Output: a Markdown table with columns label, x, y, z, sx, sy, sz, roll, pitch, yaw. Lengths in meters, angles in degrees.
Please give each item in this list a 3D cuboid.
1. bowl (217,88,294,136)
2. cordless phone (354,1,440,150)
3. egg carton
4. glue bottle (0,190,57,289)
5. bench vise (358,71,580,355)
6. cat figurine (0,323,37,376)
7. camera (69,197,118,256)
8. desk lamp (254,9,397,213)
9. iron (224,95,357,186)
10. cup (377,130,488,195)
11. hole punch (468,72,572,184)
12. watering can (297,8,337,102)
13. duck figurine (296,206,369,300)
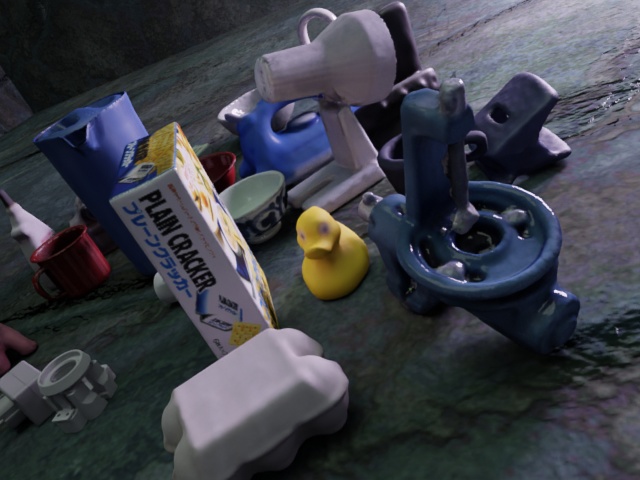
| label | x | y | z | sx | sy | sz | roll | pitch | yaw |
| --- | --- | --- | --- | --- | --- | --- | --- | --- | --- |
| bowl | -0.117 | -0.251 | 1.150 | 0.167 | 0.075 | 0.167 | -20 | 29 | 12 |
| cordless phone | 0.094 | -0.236 | 0.838 | 0.148 | 0.185 | 0.094 | -33 | 29 | -12 |
| egg carton | -0.053 | 0.137 | 0.460 | 0.150 | 0.069 | 0.107 | -33 | 29 | -12 |
| glue bottle | -0.460 | -0.007 | 0.922 | 0.037 | 0.173 | 0.078 | -21 | 29 | 10 |
| bench vise | 0.084 | -0.019 | 0.449 | 0.206 | 0.220 | 0.122 | 4 | 41 | 43 |
| cat figurine | -0.465 | 0.115 | 0.782 | 0.127 | 0.118 | 0.067 | 5 | 41 | 43 |
| camera | -0.368 | -0.057 | 1.006 | 0.143 | 0.101 | 0.136 | -32 | 29 | -10 |
| desk lamp | 0.016 | -0.172 | 0.765 | 0.203 | 0.214 | 0.117 | -35 | 30 | -16 |
| iron | -0.022 | -0.190 | 0.902 | 0.258 | 0.142 | 0.118 | -34 | 30 | -15 |
| cup | 0.132 | -0.070 | 0.627 | 0.117 | 0.095 | 0.092 | -10 | 33 | 28 |
| hole punch | 0.219 | -0.129 | 0.657 | 0.101 | 0.091 | 0.108 | -23 | 29 | 6 |
| watering can | 0.024 | -0.320 | 1.025 | 0.100 | 0.194 | 0.173 | -12 | 32 | 24 |
| duck figurine | 0.006 | 0.002 | 0.619 | 0.077 | 0.086 | 0.104 | -16 | 30 | 17 |
